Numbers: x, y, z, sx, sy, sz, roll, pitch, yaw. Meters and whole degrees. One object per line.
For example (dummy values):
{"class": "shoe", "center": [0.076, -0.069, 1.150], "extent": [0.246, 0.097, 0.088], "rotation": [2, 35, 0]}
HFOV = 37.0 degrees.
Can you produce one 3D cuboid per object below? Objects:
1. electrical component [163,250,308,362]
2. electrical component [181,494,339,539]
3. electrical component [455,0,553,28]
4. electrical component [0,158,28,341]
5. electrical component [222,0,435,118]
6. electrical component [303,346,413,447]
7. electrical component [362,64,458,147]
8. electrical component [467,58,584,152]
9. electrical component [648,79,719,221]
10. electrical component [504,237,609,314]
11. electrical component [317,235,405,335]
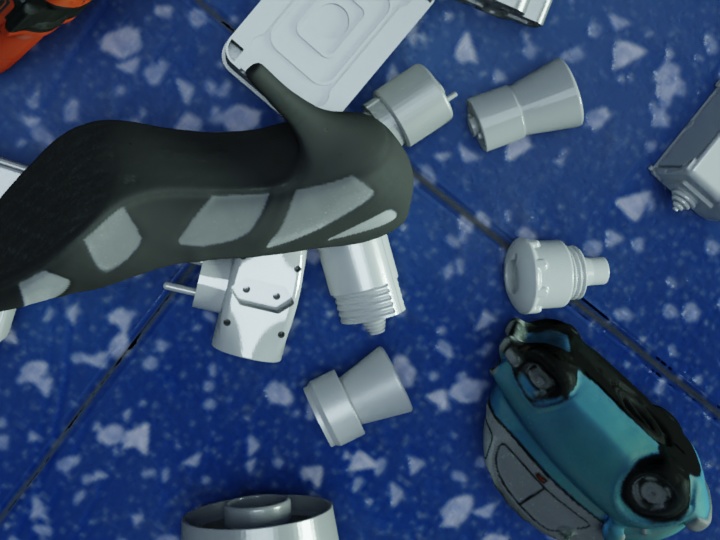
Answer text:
{"class": "electrical component", "center": [-0.077, 0.009, 0.646], "extent": [0.079, 0.043, 0.077], "rotation": [13, 94, -9]}
{"class": "electrical component", "center": [-0.059, 0.169, 0.639], "extent": [0.099, 0.099, 0.064], "rotation": [-4, 90, -7]}
{"class": "electrical component", "center": [0.082, -0.186, 0.640], "extent": [0.078, 0.058, 0.057], "rotation": [20, 96, -9]}
{"class": "electrical component", "center": [-0.244, -0.020, 0.615], "extent": [0.109, 0.056, 0.108], "rotation": [18, 93, -9]}
{"class": "electrical component", "center": [-0.019, -0.143, 0.631], "extent": [0.078, 0.057, 0.113], "rotation": [40, 90, -10]}
{"class": "electrical component", "center": [-0.002, 0.078, 0.662], "extent": [0.055, 0.045, 0.045], "rotation": [-26, 98, -4]}
{"class": "electrical component", "center": [0.019, -0.091, 0.650], "extent": [0.078, 0.040, 0.040], "rotation": [-33, 99, -3]}
{"class": "electrical component", "center": [0.099, -0.098, 0.660], "extent": [0.065, 0.044, 0.044], "rotation": [-20, 98, 0]}
{"class": "electrical component", "center": [0.232, -0.069, 0.668], "extent": [0.061, 0.062, 0.096], "rotation": [39, 90, -9]}
{"class": "electrical component", "center": [0.124, 0.002, 0.671], "extent": [0.062, 0.048, 0.048], "rotation": [-4, 96, -13]}
{"class": "electrical component", "center": [0.000, 0.000, 0.655], "extent": [0.043, 0.043, 0.081], "rotation": [-16, 98, -5]}
